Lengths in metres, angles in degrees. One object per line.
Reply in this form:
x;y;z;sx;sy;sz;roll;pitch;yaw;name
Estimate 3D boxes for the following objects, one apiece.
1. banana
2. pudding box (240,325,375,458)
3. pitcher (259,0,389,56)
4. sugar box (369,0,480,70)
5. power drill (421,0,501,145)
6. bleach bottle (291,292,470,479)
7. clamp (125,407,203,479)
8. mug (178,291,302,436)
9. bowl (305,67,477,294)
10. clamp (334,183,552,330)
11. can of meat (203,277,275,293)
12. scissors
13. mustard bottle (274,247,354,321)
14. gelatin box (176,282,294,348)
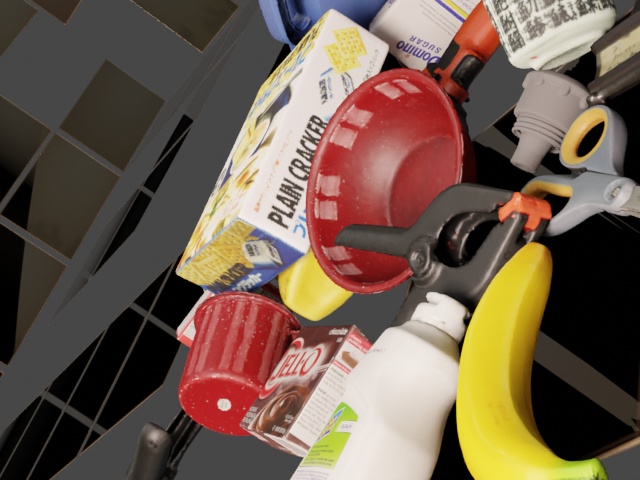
0.098;0.071;0.527;0.070;0.037;0.197;-30;25;18;banana
-0.006;0.106;0.753;0.090;0.039;0.114;-58;16;-15;pudding box
0.005;-0.249;0.966;0.243;0.149;0.145;78;173;-61;pitcher
0.131;-0.224;0.936;0.176;0.093;0.048;-47;16;25;sugar box
0.129;-0.152;0.855;0.188;0.057;0.184;-51;16;14;power drill
0.017;0.138;0.563;0.250;0.068;0.103;-60;15;-18;bleach bottle
-0.146;0.199;0.913;0.210;0.036;0.164;-58;-8;17;clamp
-0.054;0.100;0.847;0.117;0.093;0.081;-7;42;19;mug
0.059;-0.037;0.759;0.162;0.055;0.162;-19;65;47;bowl
0.071;0.026;0.653;0.172;0.039;0.120;-27;67;49;clamp
-0.073;0.016;1.118;0.084;0.057;0.102;-45;17;42;can of meat
0.167;-0.040;0.576;0.096;0.016;0.202;-63;16;-12;scissors
-0.006;0.001;0.938;0.096;0.058;0.192;-59;15;6;mustard bottle
-0.077;0.072;0.975;0.089;0.073;0.030;-54;14;6;gelatin box
